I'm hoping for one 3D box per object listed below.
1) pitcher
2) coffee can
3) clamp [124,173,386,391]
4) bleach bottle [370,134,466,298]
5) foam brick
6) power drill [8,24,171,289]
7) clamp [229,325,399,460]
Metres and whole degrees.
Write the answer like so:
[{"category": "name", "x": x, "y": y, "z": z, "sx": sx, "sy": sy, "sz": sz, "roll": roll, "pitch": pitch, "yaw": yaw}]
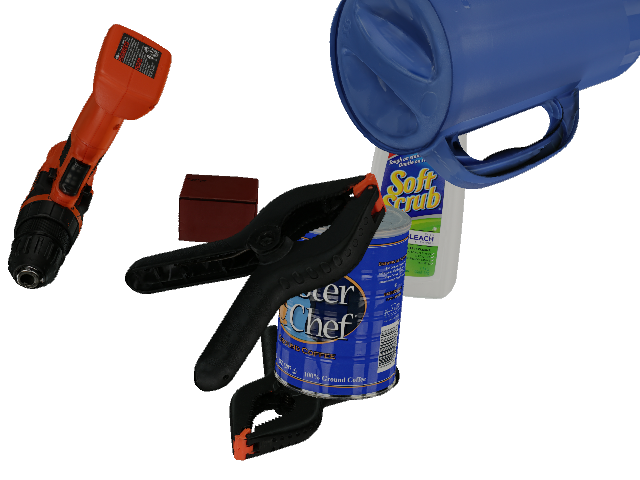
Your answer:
[{"category": "pitcher", "x": 0.141, "y": -0.145, "z": 0.817, "sx": 0.242, "sy": 0.149, "sz": 0.145, "roll": -18, "pitch": 34, "yaw": -33}, {"category": "coffee can", "x": 0.017, "y": 0.045, "z": 0.870, "sx": 0.103, "sy": 0.140, "sz": 0.103, "roll": 4, "pitch": 15, "yaw": -1}, {"category": "clamp", "x": -0.029, "y": 0.020, "z": 0.655, "sx": 0.171, "sy": 0.120, "sz": 0.039, "roll": -28, "pitch": -40, "yaw": -3}, {"category": "bleach bottle", "x": 0.088, "y": -0.069, "z": 1.024, "sx": 0.103, "sy": 0.251, "sz": 0.068, "roll": 8, "pitch": 28, "yaw": 16}, {"category": "foam brick", "x": -0.103, "y": -0.032, "z": 1.086, "sx": 0.078, "sy": 0.051, "sz": 0.053, "roll": 4, "pitch": 30, "yaw": 0}, {"category": "power drill", "x": -0.193, "y": -0.070, "z": 0.870, "sx": 0.057, "sy": 0.188, "sz": 0.184, "roll": 27, "pitch": 32, "yaw": -20}, {"category": "clamp", "x": -0.020, "y": 0.160, "z": 1.092, "sx": 0.165, "sy": 0.036, "sz": 0.209, "roll": 12, "pitch": 28, "yaw": 17}]
